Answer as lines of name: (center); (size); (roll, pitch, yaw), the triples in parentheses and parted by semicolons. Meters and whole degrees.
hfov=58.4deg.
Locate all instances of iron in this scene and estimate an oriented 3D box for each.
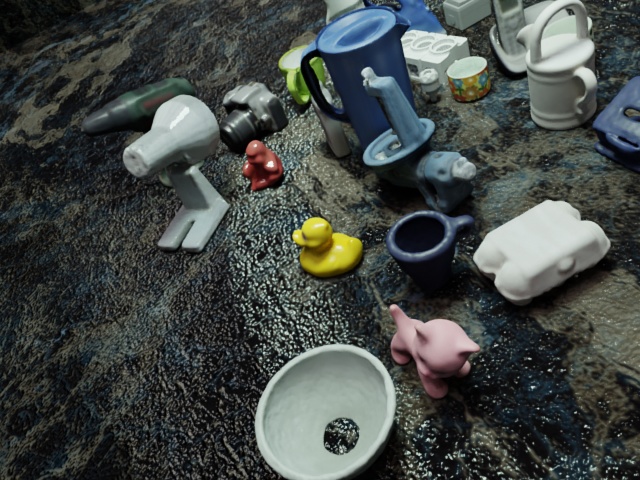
iron: (0.152, -0.513, 1.276); (0.257, 0.142, 0.119); (12, 54, 35)

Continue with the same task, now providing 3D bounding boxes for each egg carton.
egg carton: (0.280, 0.016, 0.727); (0.150, 0.070, 0.107); (-30, 41, -4)

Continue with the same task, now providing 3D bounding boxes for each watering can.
watering can: (0.366, -0.280, 0.891); (0.101, 0.195, 0.172); (-41, 43, -16)

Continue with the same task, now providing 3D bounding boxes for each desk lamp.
desk lamp: (-0.248, -0.121, 1.022); (0.117, 0.214, 0.203); (1, 48, 27)

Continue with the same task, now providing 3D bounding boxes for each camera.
camera: (-0.164, -0.265, 1.212); (0.142, 0.101, 0.137); (25, 62, 41)

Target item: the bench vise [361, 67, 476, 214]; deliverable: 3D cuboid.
bench vise: (0.145, -0.157, 0.857); (0.206, 0.220, 0.122); (12, 54, 35)

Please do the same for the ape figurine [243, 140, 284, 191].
ape figurine: (-0.110, -0.145, 1.069); (0.077, 0.092, 0.076); (23, 61, 41)

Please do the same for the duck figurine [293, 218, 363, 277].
duck figurine: (0.008, 0.003, 0.864); (0.104, 0.086, 0.077); (-3, 46, 24)

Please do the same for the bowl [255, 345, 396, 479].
bowl: (0.014, 0.209, 0.659); (0.167, 0.075, 0.167); (-14, 43, 14)

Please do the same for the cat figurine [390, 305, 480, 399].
cat figurine: (0.126, 0.119, 0.662); (0.067, 0.118, 0.127); (-38, 43, -13)

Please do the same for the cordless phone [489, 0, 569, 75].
cordless phone: (0.372, -0.405, 1.022); (0.147, 0.185, 0.094); (-27, 41, -1)

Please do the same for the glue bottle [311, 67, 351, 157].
glue bottle: (0.011, -0.237, 1.041); (0.037, 0.174, 0.078); (-25, 41, 2)

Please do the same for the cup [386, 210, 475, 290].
cup: (0.156, 0.017, 0.769); (0.117, 0.095, 0.091); (-22, 42, 5)

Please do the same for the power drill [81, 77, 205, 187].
power drill: (-0.334, -0.215, 1.164); (0.230, 0.209, 0.075); (-42, 44, -17)

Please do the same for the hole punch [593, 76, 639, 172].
hole punch: (0.454, -0.164, 0.807); (0.101, 0.091, 0.108); (-33, 42, -7)
